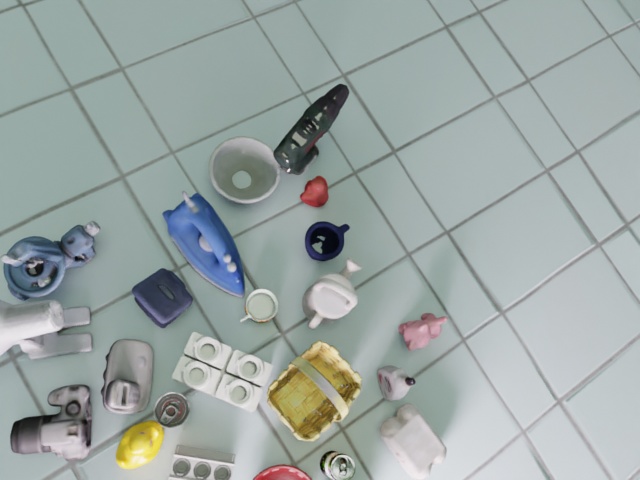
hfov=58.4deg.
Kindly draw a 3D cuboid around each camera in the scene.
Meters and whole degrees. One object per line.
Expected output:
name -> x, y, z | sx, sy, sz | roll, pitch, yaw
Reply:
camera -> -0.517, 0.356, 1.104 | 0.137, 0.100, 0.143 | -2, 75, -14

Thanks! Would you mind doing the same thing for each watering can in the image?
watering can -> 0.028, 0.117, 1.257 | 0.101, 0.194, 0.173 | 14, 71, -9

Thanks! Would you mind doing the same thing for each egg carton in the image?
egg carton -> 0.206, 0.448, 1.270 | 0.107, 0.069, 0.150 | -37, 85, -20

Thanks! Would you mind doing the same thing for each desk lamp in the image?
desk lamp -> -0.558, 0.164, 1.090 | 0.203, 0.213, 0.118 | -7, 76, -15

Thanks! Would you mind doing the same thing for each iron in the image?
iron -> -0.235, 0.008, 1.253 | 0.119, 0.141, 0.258 | -35, 85, -20

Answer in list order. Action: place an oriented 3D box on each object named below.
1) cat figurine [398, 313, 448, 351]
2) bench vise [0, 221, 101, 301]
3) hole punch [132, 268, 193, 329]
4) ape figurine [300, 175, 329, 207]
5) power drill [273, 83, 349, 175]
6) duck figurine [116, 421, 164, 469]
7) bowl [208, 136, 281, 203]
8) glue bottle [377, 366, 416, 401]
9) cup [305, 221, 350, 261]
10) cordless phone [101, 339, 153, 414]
cat figurine -> 0.238, 0.209, 1.321 | 0.128, 0.117, 0.067 | -23, 80, -19
bench vise -> -0.544, 0.018, 1.133 | 0.121, 0.219, 0.208 | 32, 69, -3
hole punch -> -0.335, 0.118, 1.223 | 0.108, 0.091, 0.101 | 46, 69, 2
ape figurine -> -0.009, -0.121, 1.371 | 0.078, 0.092, 0.076 | -29, 82, -19
power drill -> -0.028, -0.243, 1.340 | 0.075, 0.208, 0.230 | 38, 69, 0
duck figurine -> -0.358, 0.408, 1.136 | 0.077, 0.086, 0.105 | 46, 69, 3
bowl -> -0.179, -0.156, 1.349 | 0.168, 0.074, 0.167 | 4, 73, -12
glue bottle -> 0.171, 0.310, 1.246 | 0.037, 0.173, 0.078 | -15, 78, -17
cup -> 0.012, 0.005, 1.338 | 0.118, 0.095, 0.091 | -33, 84, -20
cordless phone -> -0.380, 0.264, 1.119 | 0.094, 0.185, 0.147 | 2, 74, -13
